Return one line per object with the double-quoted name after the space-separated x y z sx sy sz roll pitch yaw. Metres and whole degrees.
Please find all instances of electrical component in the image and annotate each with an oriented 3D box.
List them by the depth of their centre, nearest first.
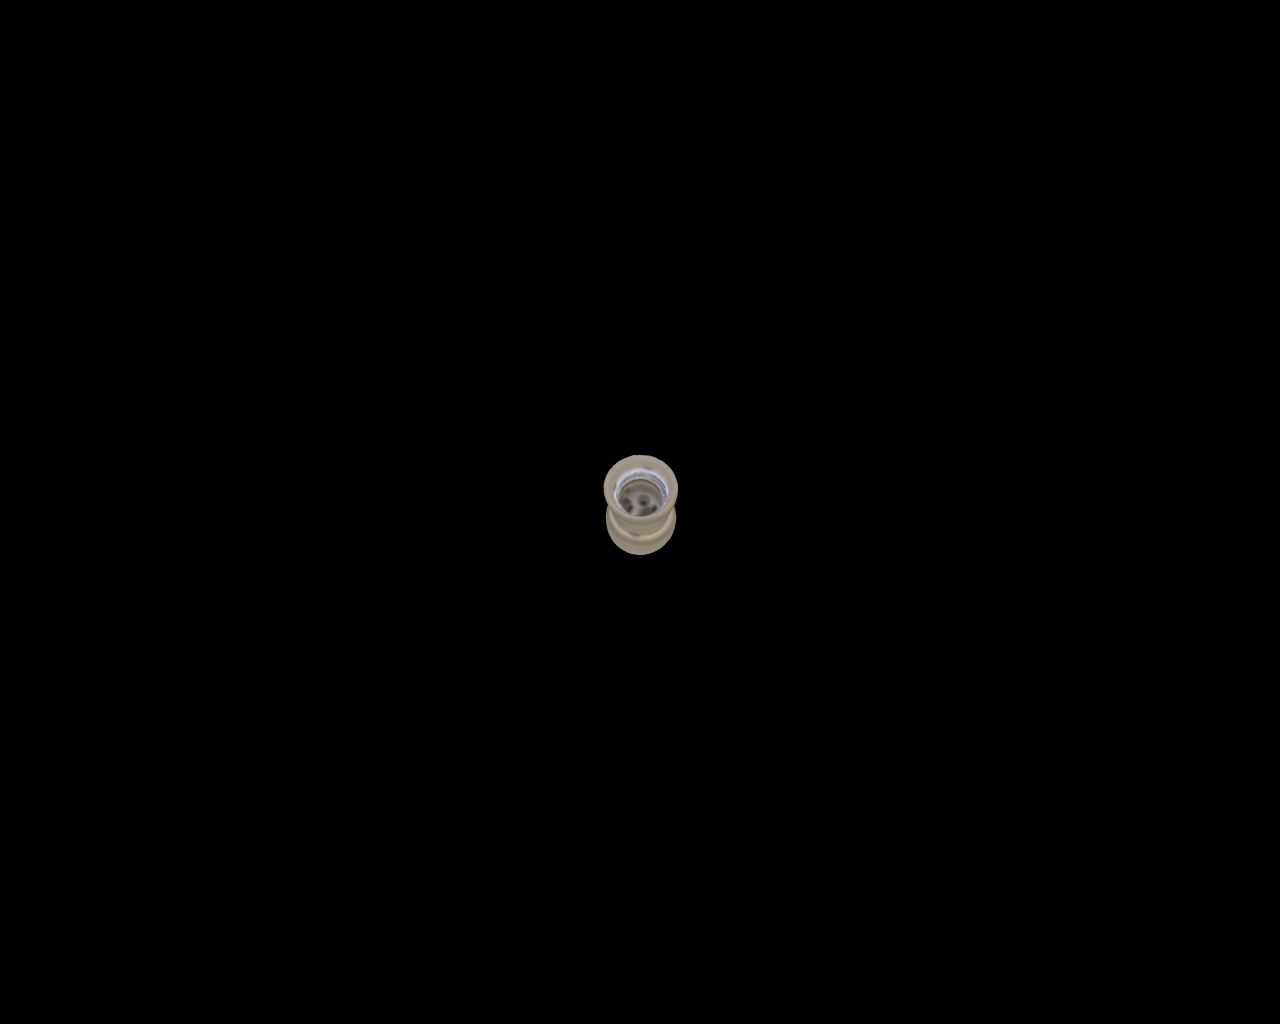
0.001 -0.003 0.650 0.045 0.045 0.055 0 -27 0 "electrical component"
